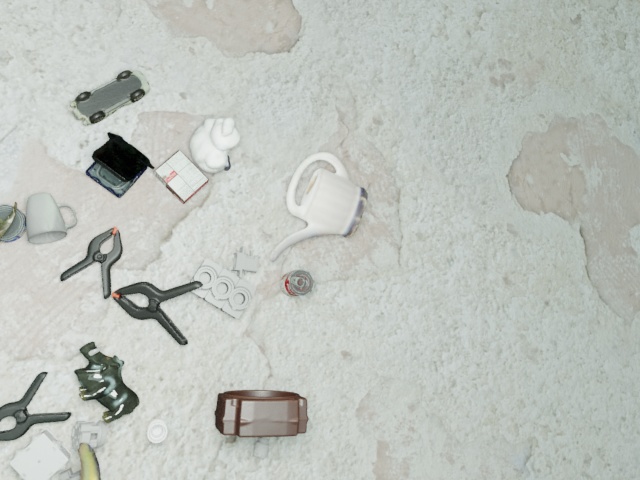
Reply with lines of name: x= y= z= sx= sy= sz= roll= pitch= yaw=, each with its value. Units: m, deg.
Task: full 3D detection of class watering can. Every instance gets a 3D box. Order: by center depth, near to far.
watering can: x=0.004 y=-0.071 z=1.403 sx=0.223 sy=0.103 sz=0.352 roll=24 pitch=73 yaw=-13

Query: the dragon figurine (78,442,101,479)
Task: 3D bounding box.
dragon figurine: x=-0.523 y=0.648 z=1.081 sx=0.244 sy=0.122 sz=0.408 roll=-21 pitch=96 yaw=-13

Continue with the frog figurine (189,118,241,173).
frog figurine: x=-0.269 y=-0.246 z=1.316 sx=0.123 sy=0.158 sz=0.138 roll=4 pitch=81 yaw=-17
